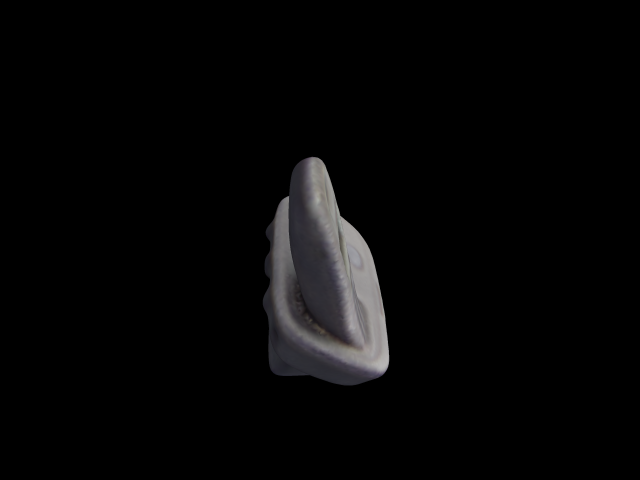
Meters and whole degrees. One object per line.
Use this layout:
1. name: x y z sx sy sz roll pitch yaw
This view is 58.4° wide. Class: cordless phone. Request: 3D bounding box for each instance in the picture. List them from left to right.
1. cordless phone: 0.004 0.001 0.400 0.094 0.185 0.147 -4 46 -4
